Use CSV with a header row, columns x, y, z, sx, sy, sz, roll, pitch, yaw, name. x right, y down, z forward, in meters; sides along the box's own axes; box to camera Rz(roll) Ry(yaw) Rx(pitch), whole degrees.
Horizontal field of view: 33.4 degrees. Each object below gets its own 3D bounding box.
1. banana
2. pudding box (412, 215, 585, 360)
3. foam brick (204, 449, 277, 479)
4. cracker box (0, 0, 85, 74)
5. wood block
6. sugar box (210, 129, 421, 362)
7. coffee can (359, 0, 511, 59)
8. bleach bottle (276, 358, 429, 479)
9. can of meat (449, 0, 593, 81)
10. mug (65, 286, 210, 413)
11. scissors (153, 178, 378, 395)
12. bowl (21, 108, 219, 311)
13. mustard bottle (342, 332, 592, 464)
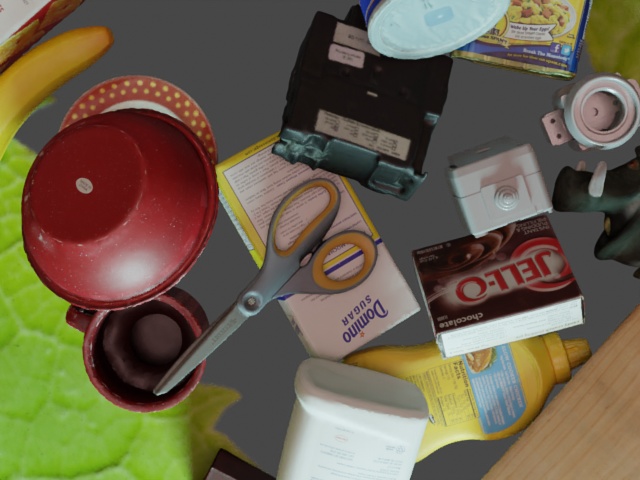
x,y,z,sx,sy,sz,roll,pitch,yaw,name
-0.238,-0.096,0.840,0.069,0.037,0.198,33,94,5,banana
0.135,0.035,0.814,0.113,0.090,0.039,-17,133,5,pudding box
-0.061,0.214,0.857,0.078,0.051,0.053,28,96,-1,foam brick
-0.261,-0.229,0.813,0.214,0.072,0.164,-40,94,4,cracker box
0.224,0.145,0.809,0.090,0.090,0.206,43,96,25,wood block
-0.006,0.001,0.831,0.093,0.048,0.176,-30,96,-11,sugar box
0.066,-0.216,0.762,0.103,0.103,0.140,-16,69,3,coffee can
0.000,0.219,0.802,0.102,0.068,0.251,15,107,-7,bleach bottle
0.154,-0.171,0.811,0.102,0.057,0.084,11,98,1,can of meat
-0.141,0.075,0.831,0.117,0.081,0.093,19,96,0,mug
-0.031,0.049,0.793,0.096,0.016,0.201,32,84,-9,scissors
-0.159,-0.032,0.782,0.162,0.055,0.162,-5,72,14,bowl
0.118,0.112,0.838,0.191,0.058,0.096,-17,90,4,mustard bottle
